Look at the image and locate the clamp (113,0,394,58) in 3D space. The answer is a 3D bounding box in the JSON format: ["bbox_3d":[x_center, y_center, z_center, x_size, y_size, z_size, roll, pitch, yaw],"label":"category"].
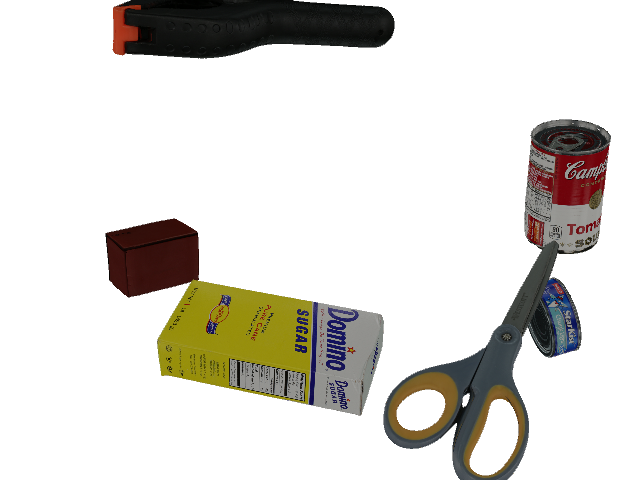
[{"bbox_3d":[-0.053,-0.141,0.665,0.171,0.039,0.120,-7,22,-27],"label":"clamp"}]

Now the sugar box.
[{"bbox_3d":[-0.040,0.088,0.906,0.176,0.048,0.093,7,35,11],"label":"sugar box"}]

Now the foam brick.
[{"bbox_3d":[-0.164,0.016,1.044,0.078,0.051,0.053,-14,24,-28],"label":"foam brick"}]

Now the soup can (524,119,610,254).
[{"bbox_3d":[0.218,-0.047,0.949,0.068,0.102,0.068,-2,30,1],"label":"soup can"}]

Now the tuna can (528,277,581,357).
[{"bbox_3d":[0.258,0.087,1.196,0.033,0.086,0.086,-15,2,-7],"label":"tuna can"}]

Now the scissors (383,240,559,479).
[{"bbox_3d":[0.098,0.068,0.680,0.096,0.201,0.016,7,-43,10],"label":"scissors"}]
